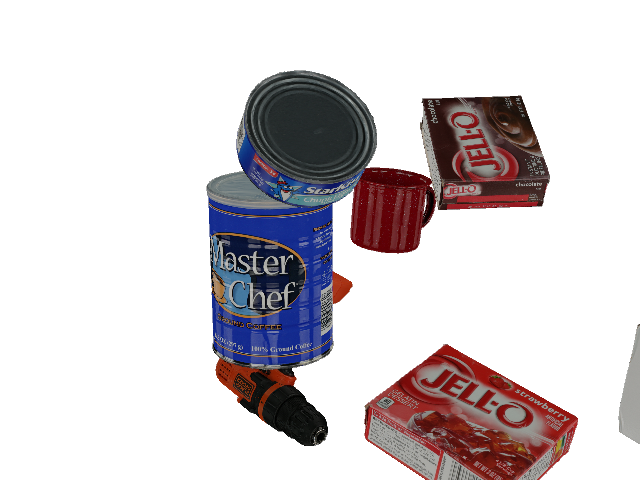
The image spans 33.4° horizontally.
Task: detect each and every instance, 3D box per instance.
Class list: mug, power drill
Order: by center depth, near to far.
[{"bbox_3d":[-0.033,0.118,1.208,0.057,0.188,0.185,14,11,-46],"label":"power drill"},{"bbox_3d":[0.087,-0.036,1.240,0.117,0.081,0.093,-8,21,-39],"label":"mug"}]

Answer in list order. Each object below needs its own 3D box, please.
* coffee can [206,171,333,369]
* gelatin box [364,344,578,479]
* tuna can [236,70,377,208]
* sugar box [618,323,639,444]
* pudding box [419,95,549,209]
[{"bbox_3d":[-0.040,0.021,0.875,0.103,0.140,0.103,0,17,0],"label":"coffee can"},{"bbox_3d":[0.079,0.099,0.570,0.089,0.030,0.073,29,41,31],"label":"gelatin box"},{"bbox_3d":[-0.010,-0.064,0.675,0.086,0.086,0.034,0,-30,-18],"label":"tuna can"},{"bbox_3d":[0.287,0.127,0.719,0.048,0.093,0.176,-15,29,-37],"label":"sugar box"},{"bbox_3d":[0.136,-0.076,0.907,0.090,0.039,0.113,-2,43,-5],"label":"pudding box"}]
